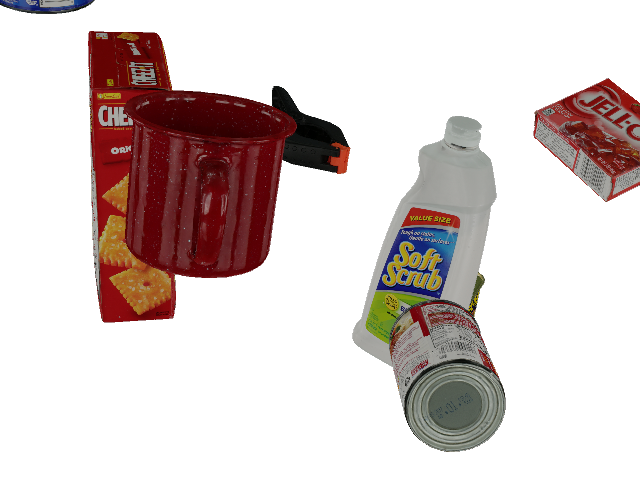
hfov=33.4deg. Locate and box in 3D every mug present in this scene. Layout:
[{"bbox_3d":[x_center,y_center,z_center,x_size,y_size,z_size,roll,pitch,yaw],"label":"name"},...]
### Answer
[{"bbox_3d":[-0.062,-0.026,0.576,0.093,0.081,0.117,3,22,-14],"label":"mug"}]

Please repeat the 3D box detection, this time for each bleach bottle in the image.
[{"bbox_3d":[0.099,0.002,0.977,0.103,0.251,0.067,28,36,28],"label":"bleach bottle"}]

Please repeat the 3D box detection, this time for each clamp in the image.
[{"bbox_3d":[-0.044,-0.112,1.087,0.120,0.039,0.172,-21,37,-30],"label":"clamp"}]

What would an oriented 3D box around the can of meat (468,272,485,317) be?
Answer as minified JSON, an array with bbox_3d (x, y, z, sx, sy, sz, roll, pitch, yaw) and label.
[{"bbox_3d":[0.139,0.087,1.190,0.057,0.084,0.102,17,30,19],"label":"can of meat"}]

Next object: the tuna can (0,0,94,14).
[{"bbox_3d":[-0.207,-0.201,0.792,0.086,0.034,0.086,6,36,-4],"label":"tuna can"}]

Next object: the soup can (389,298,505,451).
[{"bbox_3d":[0.085,0.090,0.732,0.068,0.068,0.102,0,19,-2],"label":"soup can"}]

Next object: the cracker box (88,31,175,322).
[{"bbox_3d":[-0.167,-0.060,0.945,0.072,0.214,0.164,-2,28,-12],"label":"cracker box"}]

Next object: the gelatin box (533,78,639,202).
[{"bbox_3d":[0.216,-0.078,0.803,0.073,0.030,0.089,-25,52,-19],"label":"gelatin box"}]
